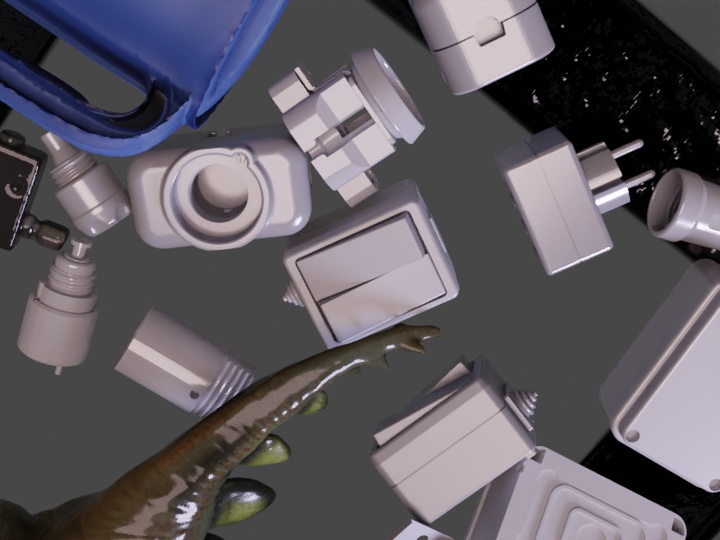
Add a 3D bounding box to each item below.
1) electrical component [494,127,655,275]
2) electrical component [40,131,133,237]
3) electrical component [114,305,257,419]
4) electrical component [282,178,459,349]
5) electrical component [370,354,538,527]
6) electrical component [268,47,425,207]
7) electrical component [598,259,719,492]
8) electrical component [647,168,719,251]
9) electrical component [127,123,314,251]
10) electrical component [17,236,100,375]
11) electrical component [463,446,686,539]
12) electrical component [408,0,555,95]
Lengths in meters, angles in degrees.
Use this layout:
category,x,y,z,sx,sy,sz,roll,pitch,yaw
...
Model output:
category,x,y,z,sx,sy,sz,roll,pitch,yaw
electrical component,0.123,-0.046,0.591,0.077,0.047,0.065,-24,106,7
electrical component,-0.155,-0.051,0.596,0.035,0.035,0.061,-31,103,9
electrical component,-0.097,0.059,0.626,0.081,0.043,0.043,32,105,-10
electrical component,0.000,0.000,0.598,0.096,0.061,0.061,-24,106,7
electrical component,0.058,0.091,0.624,0.096,0.061,0.061,-37,92,11
electrical component,-0.003,-0.082,0.575,0.057,0.058,0.078,-33,105,13
electrical component,0.202,0.061,0.621,0.078,0.057,0.113,30,105,-9
electrical component,0.191,-0.032,0.601,0.046,0.040,0.040,16,107,-12
electrical component,-0.075,-0.045,0.585,0.095,0.059,0.053,-6,108,2
electrical component,-0.169,0.018,0.615,0.040,0.040,0.078,18,107,-6
electrical component,0.124,0.161,0.637,0.113,0.057,0.078,28,69,-8
electrical component,0.056,-0.130,0.539,0.054,0.095,0.059,-25,106,7
